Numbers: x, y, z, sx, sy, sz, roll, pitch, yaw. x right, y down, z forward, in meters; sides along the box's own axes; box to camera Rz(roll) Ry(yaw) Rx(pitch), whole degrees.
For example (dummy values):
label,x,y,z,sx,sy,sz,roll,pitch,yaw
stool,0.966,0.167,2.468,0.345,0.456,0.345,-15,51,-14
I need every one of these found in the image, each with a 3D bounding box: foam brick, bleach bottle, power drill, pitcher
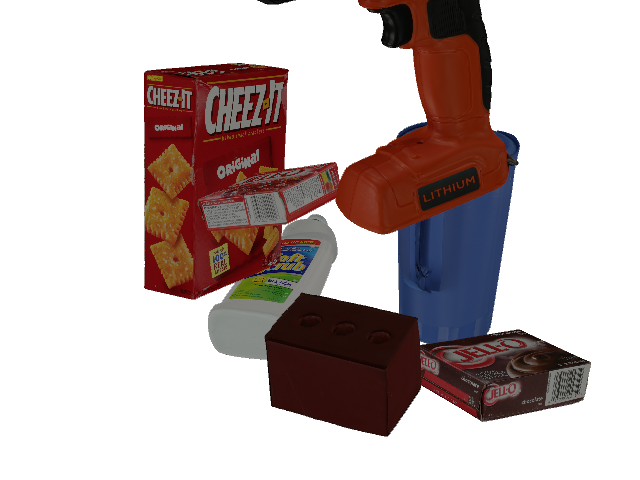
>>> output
label,x,y,z,sx,sy,sz,roll,pitch,yaw
foam brick,0.014,0.072,0.622,0.078,0.051,0.052,11,31,22
bleach bottle,-0.045,0.042,1.272,0.103,0.068,0.250,5,32,15
power drill,0.042,-0.100,0.580,0.184,0.188,0.057,-21,36,-24
pitcher,0.141,-0.002,1.198,0.149,0.243,0.145,-5,27,-11

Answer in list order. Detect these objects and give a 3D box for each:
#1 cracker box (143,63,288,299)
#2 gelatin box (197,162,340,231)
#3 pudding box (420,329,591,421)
label,x,y,z,sx,sy,sz,roll,pitch,yaw
cracker box,-0.101,-0.065,1.068,0.072,0.214,0.163,11,16,28
gelatin box,-0.039,-0.034,0.830,0.089,0.030,0.073,-4,17,41
pudding box,0.148,0.108,0.873,0.113,0.039,0.090,-3,16,-31
